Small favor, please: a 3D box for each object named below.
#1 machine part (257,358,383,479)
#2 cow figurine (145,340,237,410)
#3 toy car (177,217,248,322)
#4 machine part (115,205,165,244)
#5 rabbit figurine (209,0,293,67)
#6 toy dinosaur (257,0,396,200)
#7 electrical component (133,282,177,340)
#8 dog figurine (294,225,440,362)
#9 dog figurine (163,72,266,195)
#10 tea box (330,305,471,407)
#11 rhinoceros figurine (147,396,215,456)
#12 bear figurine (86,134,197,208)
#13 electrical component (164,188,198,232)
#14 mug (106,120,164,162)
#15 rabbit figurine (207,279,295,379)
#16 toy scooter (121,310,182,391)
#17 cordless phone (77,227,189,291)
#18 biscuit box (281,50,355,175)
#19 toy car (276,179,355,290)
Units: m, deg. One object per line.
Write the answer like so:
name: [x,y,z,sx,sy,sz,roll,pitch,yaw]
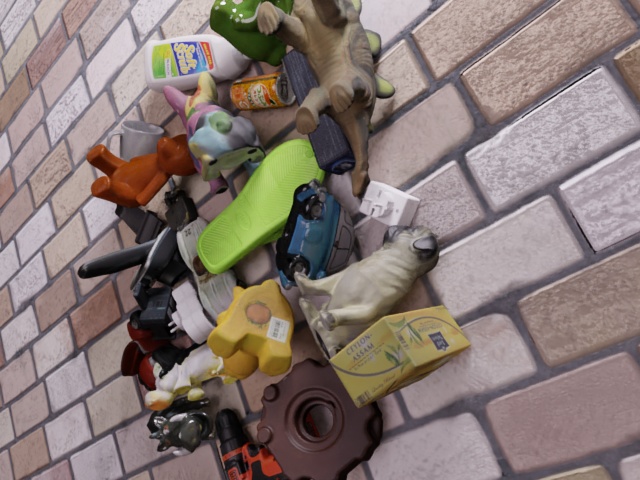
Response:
machine part: [-0.002,0.257,0.765,0.179,0.056,0.179,-6,66,13]
cow figurine: [-0.227,0.223,0.927,0.167,0.068,0.098,-24,52,-3]
toy car: [-0.188,0.053,0.941,0.073,0.056,0.202,-34,68,14]
machine part: [-0.371,-0.038,1.100,0.139,0.039,0.084,36,114,30]
rabbit figurine: [-0.078,-0.363,0.826,0.159,0.121,0.170,53,141,15]
toy dinosaur: [0.009,-0.284,0.730,0.105,0.198,0.471,-14,87,28]
electrical component: [-0.294,0.121,0.974,0.048,0.119,0.075,-3,45,3]
dog figurine: [0.078,0.078,0.729,0.121,0.191,0.172,57,163,31]
dog figurine: [-0.184,-0.195,0.889,0.108,0.191,0.219,-28,76,-10]
tea box: [0.104,0.138,0.664,0.098,0.169,0.068,-44,64,25]
rhinoceros figurine: [-0.242,0.317,0.927,0.190,0.112,0.073,-16,77,56]
bear figurine: [-0.303,-0.140,0.977,0.196,0.131,0.120,-28,59,16]
electrical component: [-0.266,-0.051,1.018,0.078,0.045,0.102,-28,72,30]
mug: [-0.368,-0.174,1.067,0.081,0.109,0.107,31,118,34]
rabbit figurine: [-0.114,0.144,0.832,0.173,0.122,0.162,114,162,-46]
toy scooter: [-0.332,0.236,1.035,0.184,0.075,0.135,42,112,33]
cordless phone: [-0.347,0.053,0.972,0.146,0.184,0.089,-39,73,50]
biscuit box: [0.007,-0.201,0.818,0.063,0.059,0.202,-27,72,31]
toy car: [-0.002,-0.002,0.790,0.109,0.103,0.161,-126,53,-67]
